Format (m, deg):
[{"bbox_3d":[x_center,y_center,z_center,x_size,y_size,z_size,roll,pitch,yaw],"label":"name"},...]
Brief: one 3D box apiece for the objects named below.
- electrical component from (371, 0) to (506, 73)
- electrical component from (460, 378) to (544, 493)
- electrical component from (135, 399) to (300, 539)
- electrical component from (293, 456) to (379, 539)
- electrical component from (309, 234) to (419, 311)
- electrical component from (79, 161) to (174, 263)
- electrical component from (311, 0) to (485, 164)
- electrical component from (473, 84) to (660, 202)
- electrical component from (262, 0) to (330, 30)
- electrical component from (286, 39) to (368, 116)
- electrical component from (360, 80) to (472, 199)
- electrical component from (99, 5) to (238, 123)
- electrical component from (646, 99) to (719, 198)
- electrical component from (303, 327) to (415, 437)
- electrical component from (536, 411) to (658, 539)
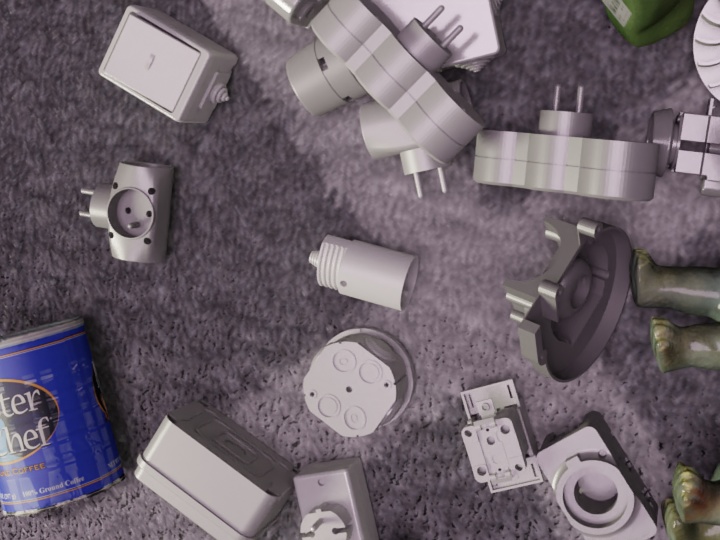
[{"bbox_3d":[0.055,-0.189,0.782,0.100,0.048,0.099,-11,93,18],"label":"electrical component"},{"bbox_3d":[0.103,0.127,0.800,0.042,0.064,0.081,-17,91,18],"label":"electrical component"},{"bbox_3d":[-0.113,0.163,0.862,0.113,0.078,0.057,34,102,10],"label":"electrical component"},{"bbox_3d":[-0.023,0.198,0.840,0.047,0.076,0.083,-12,93,18],"label":"electrical component"},{"bbox_3d":[0.000,0.000,0.825,0.081,0.043,0.043,15,101,14],"label":"electrical component"},{"bbox_3d":[-0.193,-0.050,0.876,0.079,0.044,0.077,9,100,15],"label":"electrical component"},{"bbox_3d":[0.038,-0.147,0.737,0.074,0.052,0.138,-44,84,17],"label":"electrical component"},{"bbox_3d":[0.142,-0.092,0.746,0.138,0.052,0.073,12,101,42],"label":"electrical component"},{"bbox_3d":[-0.045,-0.215,0.784,0.059,0.095,0.053,41,106,8],"label":"electrical component"},{"bbox_3d":[-0.023,-0.148,0.808,0.047,0.055,0.055,-25,89,22],"label":"electrical component"},{"bbox_3d":[0.047,-0.094,0.799,0.077,0.043,0.079,-11,93,18],"label":"electrical component"},{"bbox_3d":[-0.146,-0.157,0.840,0.096,0.061,0.061,32,105,11],"label":"electrical component"},{"bbox_3d":[0.228,-0.086,0.745,0.055,0.048,0.066,8,99,8],"label":"electrical component"},{"bbox_3d":[-0.001,0.087,0.832,0.080,0.051,0.080,2,97,17],"label":"electrical component"},{"bbox_3d":[0.174,0.157,0.785,0.050,0.056,0.089,-33,87,18],"label":"electrical component"}]
